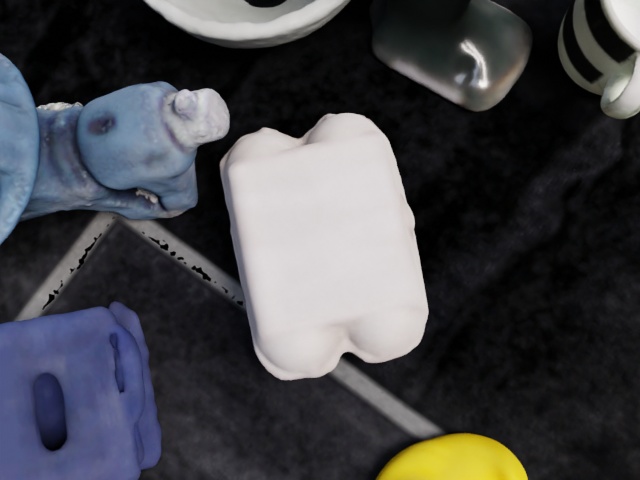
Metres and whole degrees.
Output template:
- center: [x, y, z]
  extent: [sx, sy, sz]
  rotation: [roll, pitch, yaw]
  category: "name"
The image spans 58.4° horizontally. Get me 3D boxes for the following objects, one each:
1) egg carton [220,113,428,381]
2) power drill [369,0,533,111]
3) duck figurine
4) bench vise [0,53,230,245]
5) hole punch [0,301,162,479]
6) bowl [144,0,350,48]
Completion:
- center: [0.003, 0.001, 0.339]
  extent: [0.107, 0.069, 0.150]
  rotation: [-14, 80, 0]
  category: "egg carton"
- center: [0.088, -0.149, 0.289]
  extent: [0.229, 0.208, 0.076]
  rotation: [31, 83, 7]
  category: "power drill"
- center: [0.068, 0.152, 0.303]
  extent: [0.104, 0.086, 0.077]
  rotation: [-35, 81, -3]
  category: "duck figurine"
- center: [-0.161, -0.063, 0.280]
  extent: [0.207, 0.220, 0.121]
  rotation: [-28, 80, -2]
  category: "bench vise"
- center: [-0.150, 0.092, 0.319]
  extent: [0.101, 0.091, 0.108]
  rotation: [-14, 80, 0]
  category: "hole punch"
- center: [-0.041, -0.190, 0.369]
  extent: [0.167, 0.075, 0.167]
  rotation: [0, 81, 2]
  category: "bowl"
